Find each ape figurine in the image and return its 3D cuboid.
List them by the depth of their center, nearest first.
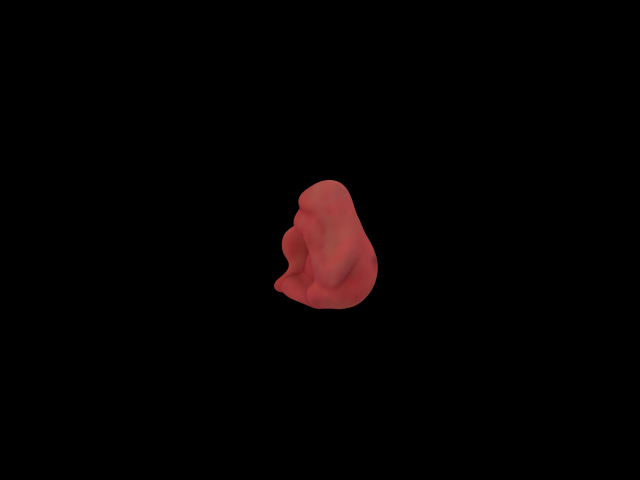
[{"bbox_3d":[0.004,0.001,0.400,0.076,0.092,0.077,-1,28,-2],"label":"ape figurine"}]
